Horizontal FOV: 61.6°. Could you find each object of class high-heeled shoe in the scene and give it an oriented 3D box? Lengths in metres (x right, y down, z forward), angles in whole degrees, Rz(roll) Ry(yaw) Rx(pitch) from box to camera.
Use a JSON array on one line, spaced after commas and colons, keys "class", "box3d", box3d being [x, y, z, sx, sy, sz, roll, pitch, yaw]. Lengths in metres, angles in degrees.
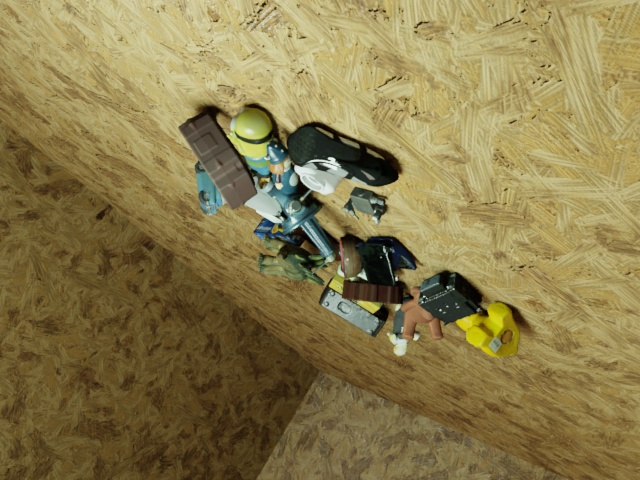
[{"class": "high-heeled shoe", "box3d": [0.041, -0.164, 1.063, 0.145, 0.086, 0.249, 8, -162, -34]}]

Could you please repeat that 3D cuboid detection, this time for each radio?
[{"class": "radio", "box3d": [0.111, 0.222, 1.772, 0.230, 0.073, 0.131, 30, -168, 4]}]

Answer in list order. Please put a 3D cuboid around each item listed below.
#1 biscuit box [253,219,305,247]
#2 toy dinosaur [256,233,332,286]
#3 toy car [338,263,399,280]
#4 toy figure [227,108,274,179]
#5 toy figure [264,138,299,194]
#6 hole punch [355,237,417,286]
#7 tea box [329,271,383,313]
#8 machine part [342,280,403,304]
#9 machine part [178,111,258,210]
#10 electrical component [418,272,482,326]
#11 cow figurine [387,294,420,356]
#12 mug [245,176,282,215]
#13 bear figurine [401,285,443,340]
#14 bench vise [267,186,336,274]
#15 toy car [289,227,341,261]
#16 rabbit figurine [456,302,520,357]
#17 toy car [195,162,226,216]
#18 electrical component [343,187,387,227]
[{"class": "biscuit box", "box3d": [-0.120, -0.023, 1.630, 0.059, 0.063, 0.203, 45, 157, -30]}, {"class": "toy dinosaur", "box3d": [-0.071, 0.071, 1.540, 0.199, 0.105, 0.471, 18, 175, 3]}, {"class": "toy car", "box3d": [0.131, 0.090, 1.484, 0.073, 0.056, 0.202, 11, 178, -38]}, {"class": "toy figure", "box3d": [-0.131, -0.209, 1.163, 0.089, 0.082, 0.180, 5, 145, 19]}, {"class": "toy figure", "box3d": [-0.081, -0.158, 1.160, 0.058, 0.064, 0.154, -8, 151, 3]}, {"class": "hole punch", "box3d": [0.166, 0.044, 1.335, 0.142, 0.092, 0.115, 3, 116, 59]}, {"class": "tea box", "box3d": [0.120, 0.151, 1.672, 0.170, 0.068, 0.098, 30, 161, 4]}, {"class": "machine part", "box3d": [0.150, 0.149, 1.533, 0.179, 0.056, 0.179, 6, 176, 0]}, {"class": "machine part", "box3d": [-0.235, -0.185, 1.261, 0.201, 0.087, 0.201, 55, 172, 16]}, {"class": "electrical component", "box3d": [0.306, 0.138, 1.295, 0.134, 0.058, 0.115, 38, 131, -20]}, {"class": "cow figurine", "box3d": [0.244, 0.246, 1.555, 0.098, 0.167, 0.068, 34, 166, -10]}, {"class": "mug", "box3d": [-0.155, -0.109, 1.450, 0.107, 0.081, 0.110, 32, 160, -25]}, {"class": "bear figurine", "box3d": [0.287, 0.193, 1.433, 0.120, 0.132, 0.195, 1, 163, -2]}, {"class": "bench vise", "box3d": [-0.033, -0.044, 1.320, 0.240, 0.129, 0.224, 54, 165, -8]}, {"class": "toy car", "box3d": [-0.003, -0.005, 1.504, 0.202, 0.053, 0.089, 37, 156, -26]}, {"class": "rabbit figurine", "box3d": [0.410, 0.210, 1.333, 0.162, 0.122, 0.173, 34, 177, -34]}, {"class": "toy car", "box3d": [-0.295, -0.153, 1.514, 0.103, 0.162, 0.109, -10, 153, -10]}, {"class": "electrical component", "box3d": [0.100, -0.073, 1.184, 0.102, 0.045, 0.078, 22, 160, 28]}]
